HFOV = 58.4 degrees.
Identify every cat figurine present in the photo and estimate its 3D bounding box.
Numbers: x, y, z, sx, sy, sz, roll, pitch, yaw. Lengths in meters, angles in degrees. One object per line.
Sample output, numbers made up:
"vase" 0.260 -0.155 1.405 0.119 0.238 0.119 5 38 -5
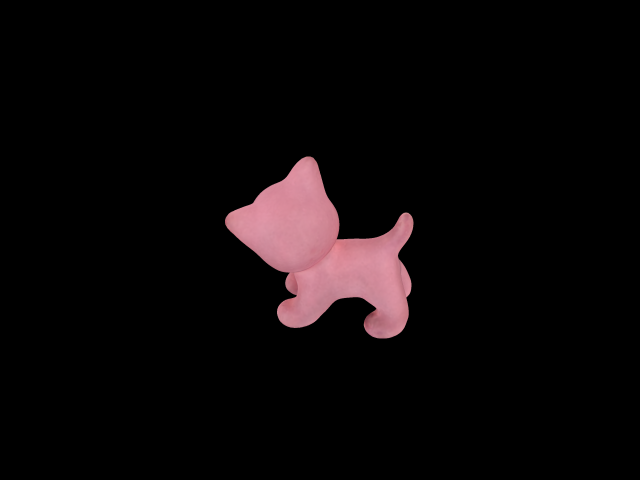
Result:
"cat figurine" 0.004 0.001 0.400 0.127 0.118 0.067 3 33 5
